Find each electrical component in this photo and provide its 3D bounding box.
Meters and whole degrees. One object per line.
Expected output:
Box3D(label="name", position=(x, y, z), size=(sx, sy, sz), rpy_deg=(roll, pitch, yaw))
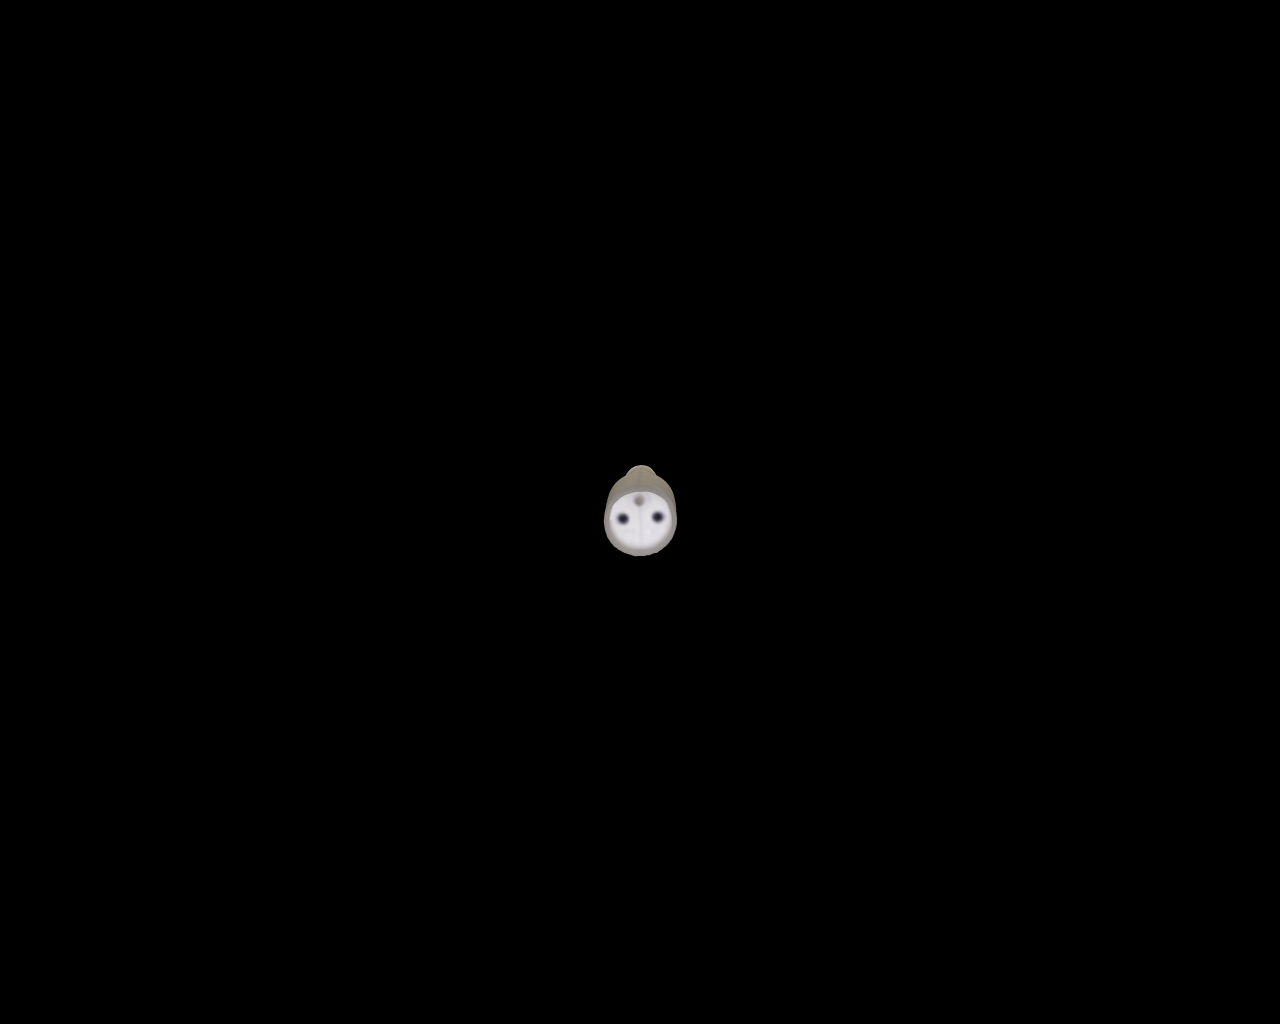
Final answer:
Box3D(label="electrical component", position=(0.001, -0.003, 0.650), size=(0.043, 0.043, 0.081), rpy_deg=(0, 13, 0))
